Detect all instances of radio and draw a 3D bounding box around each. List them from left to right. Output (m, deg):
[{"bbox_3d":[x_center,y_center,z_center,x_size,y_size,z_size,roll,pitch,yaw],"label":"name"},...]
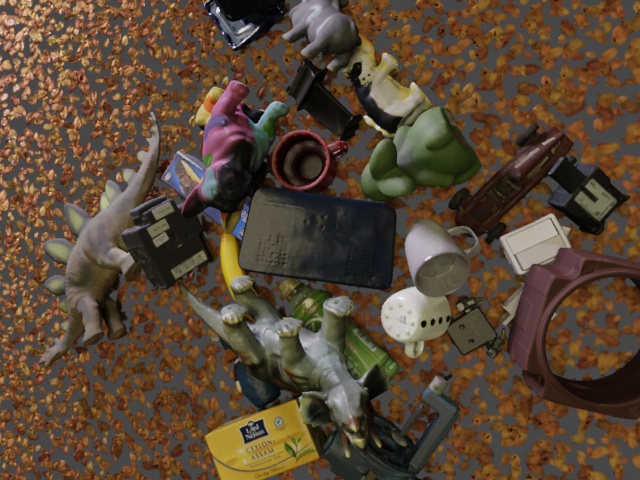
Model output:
[{"bbox_3d":[-0.002,-0.002,0.816,0.230,0.073,0.131,8,88,-5],"label":"radio"}]

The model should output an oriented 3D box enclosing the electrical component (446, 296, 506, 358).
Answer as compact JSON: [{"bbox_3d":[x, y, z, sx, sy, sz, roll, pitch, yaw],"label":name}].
[{"bbox_3d":[0.227,0.129,0.795,0.078,0.045,0.102,-28,81,10],"label":"electrical component"}]

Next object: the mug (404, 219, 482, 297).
[{"bbox_3d":[0.172,0.011,0.783,0.109,0.080,0.107,-34,36,12],"label":"mug"}]

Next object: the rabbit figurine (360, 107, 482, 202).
[{"bbox_3d":[0.132,-0.104,0.792,0.170,0.159,0.121,-32,90,26],"label":"rabbit figurine"}]

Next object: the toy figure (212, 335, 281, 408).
[{"bbox_3d":[-0.122,0.197,0.877,0.154,0.064,0.057,56,141,15],"label":"toy figure"}]

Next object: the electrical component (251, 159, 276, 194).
[{"bbox_3d":[-0.114,-0.113,0.908,0.094,0.021,0.063,26,94,16],"label":"electrical component"}]

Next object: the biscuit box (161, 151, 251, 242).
[{"bbox_3d":[-0.166,-0.067,0.899,0.203,0.063,0.059,36,98,14],"label":"biscuit box"}]

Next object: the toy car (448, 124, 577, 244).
[{"bbox_3d":[0.283,-0.084,0.789,0.202,0.053,0.089,-44,75,10],"label":"toy car"}]

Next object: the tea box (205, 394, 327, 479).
[{"bbox_3d":[-0.084,0.319,0.856,0.170,0.068,0.098,-27,81,13],"label":"tea box"}]

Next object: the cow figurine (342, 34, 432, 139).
[{"bbox_3d":[0.086,-0.241,0.842,0.098,0.068,0.167,-45,77,16],"label":"cow figurine"}]

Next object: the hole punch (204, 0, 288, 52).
[{"bbox_3d":[-0.130,-0.397,0.904,0.116,0.092,0.142,-29,76,-18],"label":"hole punch"}]

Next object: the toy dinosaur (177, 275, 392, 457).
[{"bbox_3d":[-0.053,0.166,0.786,0.405,0.131,0.192,13,123,43],"label":"toy dinosaur"}]

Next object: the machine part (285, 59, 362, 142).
[{"bbox_3d":[0.007,-0.220,0.864,0.139,0.039,0.084,48,129,6],"label":"machine part"}]

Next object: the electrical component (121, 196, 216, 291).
[{"bbox_3d":[-0.248,-0.001,0.869,0.058,0.115,0.134,-11,107,42],"label":"electrical component"}]

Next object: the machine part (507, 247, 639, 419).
[{"bbox_3d":[0.368,0.121,0.709,0.202,0.087,0.200,13,99,-1],"label":"machine part"}]

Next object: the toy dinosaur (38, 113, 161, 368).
[{"bbox_3d":[-0.366,0.010,0.929,0.199,0.105,0.471,33,91,17],"label":"toy dinosaur"}]

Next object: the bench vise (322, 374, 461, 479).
[{"bbox_3d":[0.131,0.308,0.774,0.224,0.129,0.240,34,103,15],"label":"bench vise"}]

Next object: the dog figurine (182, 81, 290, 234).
[{"bbox_3d":[-0.147,-0.123,0.829,0.192,0.108,0.219,5,73,56],"label":"dog figurine"}]

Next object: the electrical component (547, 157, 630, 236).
[{"bbox_3d":[0.359,-0.068,0.747,0.119,0.048,0.075,33,98,-11],"label":"electrical component"}]

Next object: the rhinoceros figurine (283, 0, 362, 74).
[{"bbox_3d":[-0.001,-0.344,0.836,0.112,0.073,0.190,-53,43,28],"label":"rhinoceros figurine"}]
